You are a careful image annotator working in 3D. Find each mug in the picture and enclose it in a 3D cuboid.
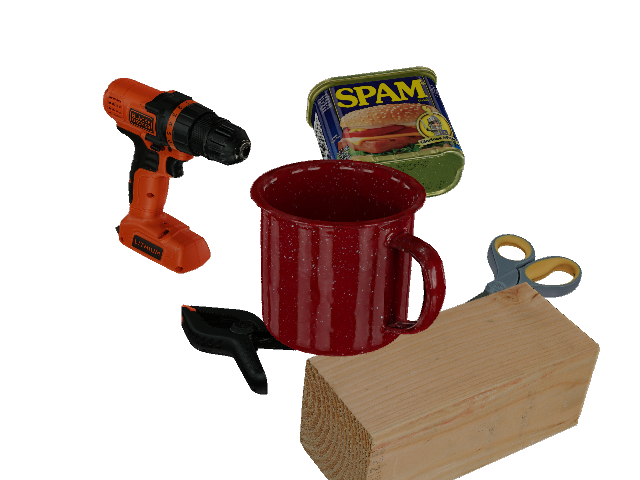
[{"bbox_3d":[0.018,0.013,0.573,0.117,0.081,0.093,20,31,35],"label":"mug"}]

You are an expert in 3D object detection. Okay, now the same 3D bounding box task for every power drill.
[{"bbox_3d":[-0.150,-0.063,1.114,0.185,0.188,0.057,26,35,30],"label":"power drill"}]

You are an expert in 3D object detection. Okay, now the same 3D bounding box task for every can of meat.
[{"bbox_3d":[0.048,-0.076,0.793,0.102,0.084,0.057,-9,-34,-11],"label":"can of meat"}]

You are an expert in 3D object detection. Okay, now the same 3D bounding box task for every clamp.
[{"bbox_3d":[-0.090,0.118,1.234,0.210,0.036,0.164,14,21,29],"label":"clamp"}]

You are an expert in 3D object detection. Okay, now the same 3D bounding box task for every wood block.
[{"bbox_3d":[0.096,0.117,0.809,0.205,0.090,0.091,-17,41,-27],"label":"wood block"}]

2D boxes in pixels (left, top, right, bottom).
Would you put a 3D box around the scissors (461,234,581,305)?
[{"bbox_3d":[0.149,0.033,0.950,0.201,0.016,0.096,-10,38,-34],"label":"scissors"}]
